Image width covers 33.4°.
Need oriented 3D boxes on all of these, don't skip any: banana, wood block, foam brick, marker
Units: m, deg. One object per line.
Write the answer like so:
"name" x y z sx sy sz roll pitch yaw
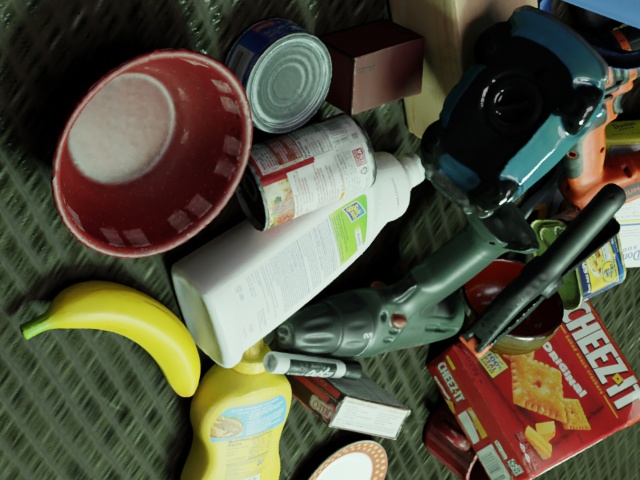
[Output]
"banana" -0.151 0.076 0.867 0.070 0.037 0.197 -41 139 14
"wood block" 0.121 -0.179 0.897 0.090 0.090 0.206 -34 136 -21
"foam brick" 0.040 -0.143 0.876 0.078 0.051 0.053 -21 129 -32
"marker" -0.003 0.114 0.964 0.120 0.020 0.020 13 108 -47

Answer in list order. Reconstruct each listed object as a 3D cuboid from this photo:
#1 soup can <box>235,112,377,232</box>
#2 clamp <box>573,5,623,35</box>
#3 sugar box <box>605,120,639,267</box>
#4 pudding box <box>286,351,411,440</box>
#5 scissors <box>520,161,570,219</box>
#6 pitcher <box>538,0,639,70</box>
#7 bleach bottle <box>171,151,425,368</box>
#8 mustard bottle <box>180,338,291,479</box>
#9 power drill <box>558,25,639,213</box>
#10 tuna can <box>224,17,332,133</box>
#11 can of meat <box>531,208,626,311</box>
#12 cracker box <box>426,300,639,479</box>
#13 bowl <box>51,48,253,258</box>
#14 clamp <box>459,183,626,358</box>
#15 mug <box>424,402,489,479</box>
"soup can" -0.014 -0.056 0.862 0.102 0.069 0.068 -22 131 -19
"clamp" 0.283 -0.219 1.058 0.120 0.039 0.171 -45 133 -7
"sugar box" 0.347 -0.050 1.203 0.093 0.048 0.176 -3 128 -4
"pudding box" 0.021 0.150 1.031 0.113 0.090 0.039 19 102 -48
"scissors" 0.251 -0.072 1.147 0.096 0.016 0.202 -20 129 -32
"pitcher" 0.281 -0.227 0.895 0.145 0.243 0.149 -49 146 -7
"bleach bottle" -0.006 0.001 0.926 0.250 0.068 0.102 -33 136 -25
"mustard bottle" -0.074 0.163 0.977 0.096 0.058 0.192 -9 123 -32
"power drill" 0.298 -0.125 1.074 0.184 0.057 0.187 -20 127 3
"tuna can" -0.033 -0.127 0.833 0.086 0.034 0.086 -23 131 -30
"can of meat" 0.281 0.014 1.159 0.083 0.058 0.102 -21 103 -34
"cracker box" 0.249 0.164 1.191 0.213 0.164 0.072 -19 161 -32
"bowl" -0.129 -0.069 0.767 0.161 0.055 0.162 -23 131 -30
"clamp" 0.219 0.030 1.032 0.210 0.036 0.164 -42 162 -3
"mug" 0.169 0.230 1.229 0.117 0.082 0.093 28 97 -49
